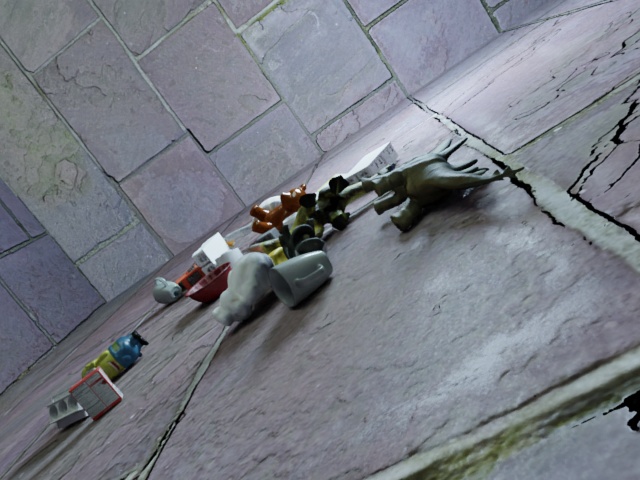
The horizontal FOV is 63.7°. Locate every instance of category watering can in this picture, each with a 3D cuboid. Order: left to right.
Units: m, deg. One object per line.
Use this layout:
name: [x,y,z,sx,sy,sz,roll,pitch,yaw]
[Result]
watering can: [-0.208,-0.072,1.888,0.347,0.103,0.226,-35,13,2]

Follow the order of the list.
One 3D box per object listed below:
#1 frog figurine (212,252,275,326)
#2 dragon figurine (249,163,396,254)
frog figurine: [-0.162,0.101,1.082,0.161,0.120,0.139,-27,27,-19]
dragon figurine: [0.004,-0.067,1.341,0.414,0.122,0.240,-30,1,-21]
